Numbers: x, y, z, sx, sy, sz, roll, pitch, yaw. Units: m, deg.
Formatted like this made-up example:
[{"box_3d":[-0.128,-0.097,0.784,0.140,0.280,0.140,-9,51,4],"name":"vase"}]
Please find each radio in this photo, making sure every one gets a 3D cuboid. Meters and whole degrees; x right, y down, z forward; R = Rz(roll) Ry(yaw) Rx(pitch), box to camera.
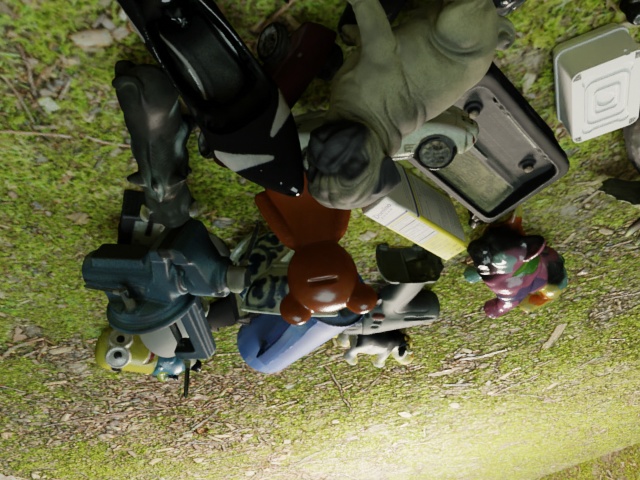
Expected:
[{"box_3d":[0.192,-0.121,0.646,0.131,0.073,0.229,-35,136,29],"name":"radio"}]

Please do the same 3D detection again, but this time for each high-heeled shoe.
[{"box_3d":[-0.092,-0.150,0.440,0.086,0.249,0.145,-39,164,-7],"name":"high-heeled shoe"}]

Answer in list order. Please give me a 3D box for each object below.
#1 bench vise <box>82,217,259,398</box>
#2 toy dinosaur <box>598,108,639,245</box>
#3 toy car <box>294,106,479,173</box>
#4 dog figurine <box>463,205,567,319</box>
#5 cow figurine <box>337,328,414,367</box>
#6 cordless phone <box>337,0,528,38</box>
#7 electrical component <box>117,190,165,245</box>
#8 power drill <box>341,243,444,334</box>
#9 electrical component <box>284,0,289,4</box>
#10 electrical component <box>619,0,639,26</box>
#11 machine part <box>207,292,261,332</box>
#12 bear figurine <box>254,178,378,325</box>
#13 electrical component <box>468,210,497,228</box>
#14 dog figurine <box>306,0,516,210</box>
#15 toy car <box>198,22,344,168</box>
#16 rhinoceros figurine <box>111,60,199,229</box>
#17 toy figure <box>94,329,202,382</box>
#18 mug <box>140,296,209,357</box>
[{"box_3d":[-0.181,0.081,0.698,0.224,0.129,0.240,-5,127,6],"name":"bench vise"},{"box_3d":[0.443,-0.139,0.653,0.192,0.131,0.404,-22,135,15],"name":"toy dinosaur"},{"box_3d":[0.056,-0.105,0.544,0.202,0.073,0.056,-3,123,12],"name":"toy car"},{"box_3d":[0.308,0.024,0.813,0.192,0.108,0.219,-13,148,-6],"name":"dog figurine"},{"box_3d":[0.127,0.197,1.053,0.167,0.068,0.098,11,132,-27],"name":"cow figurine"},{"box_3d":[0.109,-0.233,0.497,0.146,0.089,0.184,10,150,-24],"name":"cordless phone"},{"box_3d":[-0.219,-0.033,0.691,0.075,0.048,0.119,5,140,-20],"name":"electrical component"},{"box_3d":[0.106,0.095,0.904,0.232,0.086,0.207,-2,138,-13],"name":"power drill"},{"box_3d":[-0.011,-0.273,0.420,0.134,0.058,0.114,-27,141,21],"name":"electrical component"},{"box_3d":[0.315,-0.262,0.515,0.078,0.045,0.102,-2,142,-12],"name":"electrical component"},{"box_3d":[-0.149,0.110,0.879,0.139,0.084,0.039,-31,163,38],"name":"machine part"},{"box_3d":[-0.002,-0.002,0.632,0.120,0.196,0.132,-15,172,3],"name":"bear figurine"},{"box_3d":[0.256,-0.051,0.793,0.063,0.021,0.094,-3,141,-9],"name":"electrical component"},{"box_3d":[0.078,-0.114,0.460,0.173,0.190,0.121,1,168,16],"name":"dog figurine"},{"box_3d":[-0.056,-0.150,0.571,0.089,0.053,0.202,3,143,-40],"name":"toy car"},{"box_3d":[-0.166,-0.098,0.569,0.073,0.112,0.190,-6,134,-9],"name":"rhinoceros figurine"},{"box_3d":[-0.304,0.204,0.954,0.180,0.082,0.089,15,134,-32],"name":"toy figure"},{"box_3d":[-0.239,0.120,0.872,0.107,0.081,0.109,-40,106,21],"name":"mug"}]
